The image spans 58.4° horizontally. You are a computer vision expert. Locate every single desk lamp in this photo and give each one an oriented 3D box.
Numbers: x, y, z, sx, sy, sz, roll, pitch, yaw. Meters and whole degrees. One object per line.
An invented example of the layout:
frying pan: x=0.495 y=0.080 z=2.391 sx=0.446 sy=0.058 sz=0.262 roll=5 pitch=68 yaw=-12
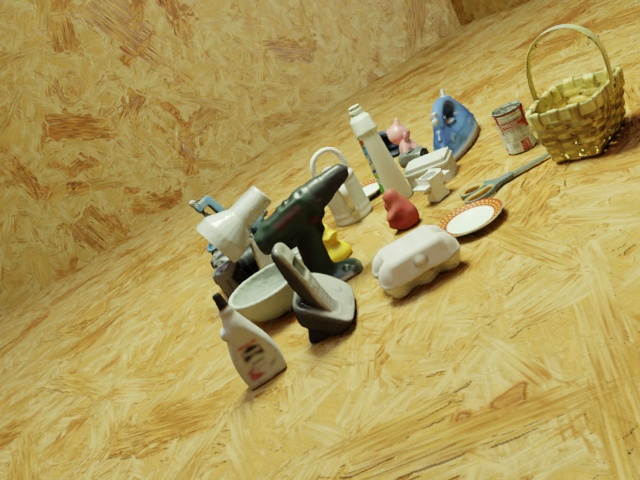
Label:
desk lamp: x=-0.151 y=-0.004 z=1.332 sx=0.203 sy=0.214 sz=0.117 roll=-33 pitch=19 yaw=-9

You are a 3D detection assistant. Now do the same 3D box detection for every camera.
camera: x=-0.195 y=0.057 z=1.422 sx=0.137 sy=0.101 sz=0.143 roll=-29 pitch=18 yaw=3

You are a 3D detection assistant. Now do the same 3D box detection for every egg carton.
egg carton: x=0.163 y=0.035 z=0.981 sx=0.150 sy=0.069 sz=0.107 roll=-30 pitch=18 yaw=0

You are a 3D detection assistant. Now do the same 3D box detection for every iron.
iron: x=0.329 y=-0.301 z=1.497 sx=0.118 sy=0.142 sz=0.259 roll=-19 pitch=21 yaw=30

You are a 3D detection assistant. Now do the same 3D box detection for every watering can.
watering can: x=0.041 y=-0.140 z=1.429 sx=0.101 sy=0.194 sz=0.172 roll=-37 pitch=20 yaw=-21

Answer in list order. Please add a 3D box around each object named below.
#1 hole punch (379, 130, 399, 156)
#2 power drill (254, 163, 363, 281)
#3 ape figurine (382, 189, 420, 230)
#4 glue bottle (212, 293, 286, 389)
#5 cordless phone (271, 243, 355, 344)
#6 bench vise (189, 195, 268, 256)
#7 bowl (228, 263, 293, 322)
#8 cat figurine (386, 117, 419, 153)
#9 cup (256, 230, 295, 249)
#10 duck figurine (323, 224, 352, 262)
hole punch: x=0.212 y=-0.312 z=1.785 sx=0.108 sy=0.091 sz=0.101 roll=-10 pitch=27 yaw=47
power drill: x=-0.004 y=-0.012 z=1.137 sx=0.229 sy=0.209 sz=0.075 roll=-31 pitch=18 yaw=-2
ape figurine: x=0.164 y=-0.069 z=1.217 sx=0.078 sy=0.092 sz=0.076 roll=-41 pitch=21 yaw=-30
glue bottle: x=-0.127 y=0.158 z=0.934 sx=0.078 sy=0.173 sz=0.037 roll=-34 pitch=19 yaw=-11
cordless phone: x=-0.017 y=0.067 z=0.986 sx=0.094 sy=0.185 sz=0.147 roll=-27 pitch=19 yaw=11
bench vise: x=-0.255 y=-0.047 z=1.595 sx=0.121 sy=0.220 sz=0.208 roll=-8 pitch=29 yaw=49
bowl: x=-0.097 y=0.114 z=1.162 sx=0.167 sy=0.075 sz=0.167 roll=-27 pitch=19 yaw=10
cat figurine: x=0.238 y=-0.296 z=1.660 sx=0.067 sy=0.118 sz=0.127 roll=-29 pitch=18 yaw=2
cup: x=-0.096 y=-0.014 z=1.465 sx=0.117 sy=0.095 sz=0.091 roll=-24 pitch=19 yaw=17
duck figurine: x=0.012 y=0.005 z=1.266 sx=0.104 sy=0.086 sz=0.078 roll=-7 pitch=29 yaw=50
